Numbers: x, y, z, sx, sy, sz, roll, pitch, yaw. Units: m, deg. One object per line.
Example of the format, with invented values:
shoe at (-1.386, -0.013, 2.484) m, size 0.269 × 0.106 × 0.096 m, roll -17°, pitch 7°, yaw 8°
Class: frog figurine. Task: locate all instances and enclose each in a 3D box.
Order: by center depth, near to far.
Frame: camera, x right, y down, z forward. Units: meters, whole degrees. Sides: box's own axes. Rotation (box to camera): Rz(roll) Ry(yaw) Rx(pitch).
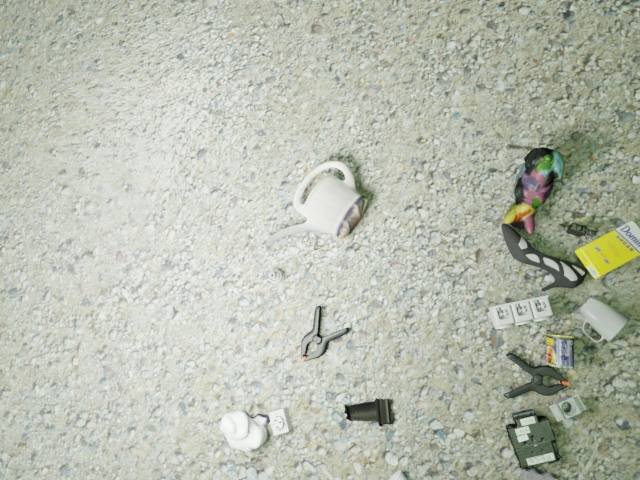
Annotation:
frog figurine at (-0.226, 0.553, 1.481) m, size 0.138 × 0.158 × 0.123 m, roll 24°, pitch 87°, yaw 15°

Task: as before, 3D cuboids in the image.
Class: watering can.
watering can at (0.005, -0.080, 1.599) m, size 0.226 × 0.103 × 0.348 m, roll 34°, pitch 87°, yaw 16°
